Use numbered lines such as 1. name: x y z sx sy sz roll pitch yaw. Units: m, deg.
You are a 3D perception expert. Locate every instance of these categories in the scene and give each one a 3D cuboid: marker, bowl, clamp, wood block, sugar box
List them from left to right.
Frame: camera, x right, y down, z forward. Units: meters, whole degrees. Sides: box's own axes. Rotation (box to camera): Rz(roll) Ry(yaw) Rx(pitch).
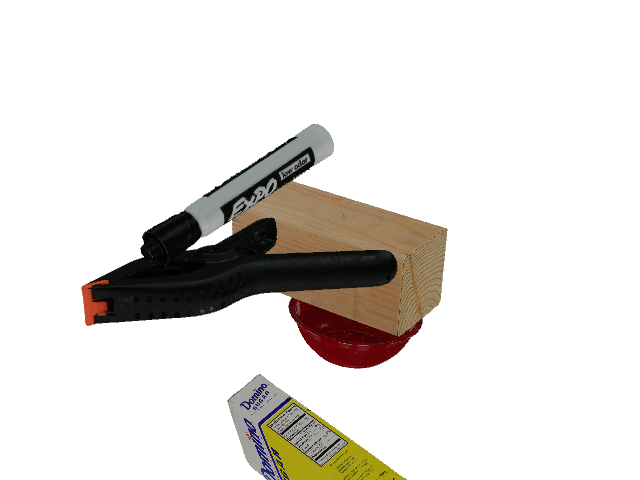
1. clamp: -0.062 0.024 0.746 0.209 0.036 0.165 -16 18 -40
2. marker: -0.040 -0.023 0.528 0.120 0.020 0.020 -36 21 -33
3. sugar box: 0.001 0.190 0.873 0.176 0.093 0.048 26 53 37
4. wood block: 0.016 0.013 1.105 0.206 0.091 0.090 19 31 29
5. bowl: 0.040 0.107 1.288 0.162 0.055 0.162 4 25 -2
